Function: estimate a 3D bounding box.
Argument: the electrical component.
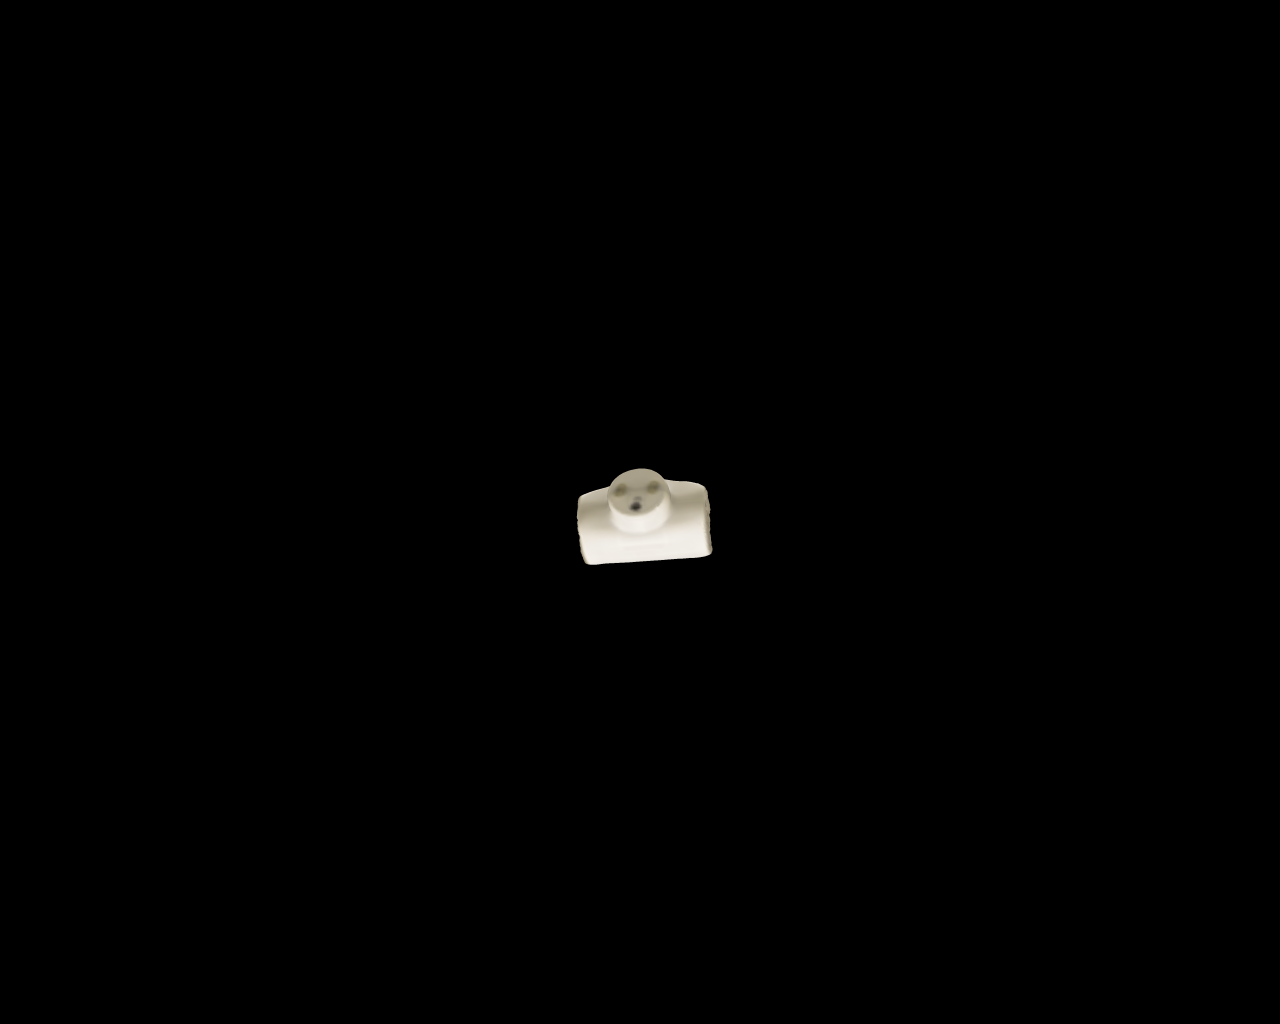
[{"bbox_3d":[0.001,-0.003,0.650,0.077,0.043,0.079,-5,-35,7],"label":"electrical component"}]
